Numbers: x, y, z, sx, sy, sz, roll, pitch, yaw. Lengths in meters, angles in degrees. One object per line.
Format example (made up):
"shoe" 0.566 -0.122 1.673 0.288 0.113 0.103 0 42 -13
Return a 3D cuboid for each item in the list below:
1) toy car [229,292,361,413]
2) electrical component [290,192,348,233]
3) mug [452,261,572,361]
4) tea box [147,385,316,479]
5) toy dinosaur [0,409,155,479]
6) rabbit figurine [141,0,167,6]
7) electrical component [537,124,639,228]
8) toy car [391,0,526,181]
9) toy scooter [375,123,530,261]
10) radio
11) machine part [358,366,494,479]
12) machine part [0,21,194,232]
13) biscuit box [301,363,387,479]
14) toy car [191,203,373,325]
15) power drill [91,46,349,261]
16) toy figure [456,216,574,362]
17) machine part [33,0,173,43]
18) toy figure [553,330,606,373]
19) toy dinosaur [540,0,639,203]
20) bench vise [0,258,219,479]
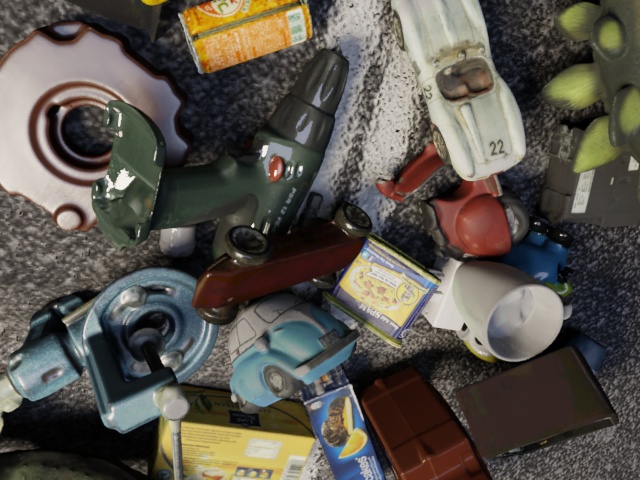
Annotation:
"toy car" -0.043 0.108 0.563 0.109 0.161 0.103 -21 79 -43
"electrical component" -0.001 -0.002 0.576 0.063 0.021 0.094 14 108 -20
"mug" 0.191 0.059 0.549 0.110 0.107 0.080 -9 112 -12
"tea box" -0.103 0.234 0.619 0.169 0.068 0.098 16 107 -19
"toy dinosaur" -0.237 0.272 0.530 0.405 0.131 0.192 15 116 -4
"rabbit figurine" -0.073 -0.243 0.377 0.162 0.173 0.121 -25 120 -9
"electrical component" 0.327 -0.074 0.614 0.134 0.058 0.114 -1 114 -15
"toy car" 0.126 -0.154 0.495 0.073 0.056 0.201 -19 86 0
"toy scooter" 0.134 -0.047 0.563 0.135 0.075 0.183 -27 110 -5
"radio" 0.244 0.185 0.589 0.131 0.073 0.229 -28 148 18
"machine part" 0.130 0.264 0.619 0.087 0.201 0.201 -27 115 -4
"machine part" -0.200 -0.095 0.468 0.179 0.056 0.179 -5 111 -13
"biscuit box" 0.031 0.243 0.662 0.059 0.063 0.202 -22 115 -4
"toy car" -0.032 0.016 0.488 0.202 0.053 0.089 -14 147 -46
"power drill" -0.079 -0.070 0.462 0.207 0.086 0.231 -13 131 -55
"toy figure" 0.233 0.065 0.630 0.089 0.082 0.180 24 104 -20
"machine part" -0.184 -0.216 0.433 0.139 0.039 0.084 26 98 -21
"toy figure" 0.314 0.191 0.720 0.064 0.058 0.154 35 103 2
"toy dinosaur" 0.336 -0.133 0.524 0.198 0.105 0.471 -29 95 -7
"bench vise" -0.177 0.097 0.462 0.224 0.241 0.128 -18 112 -25
